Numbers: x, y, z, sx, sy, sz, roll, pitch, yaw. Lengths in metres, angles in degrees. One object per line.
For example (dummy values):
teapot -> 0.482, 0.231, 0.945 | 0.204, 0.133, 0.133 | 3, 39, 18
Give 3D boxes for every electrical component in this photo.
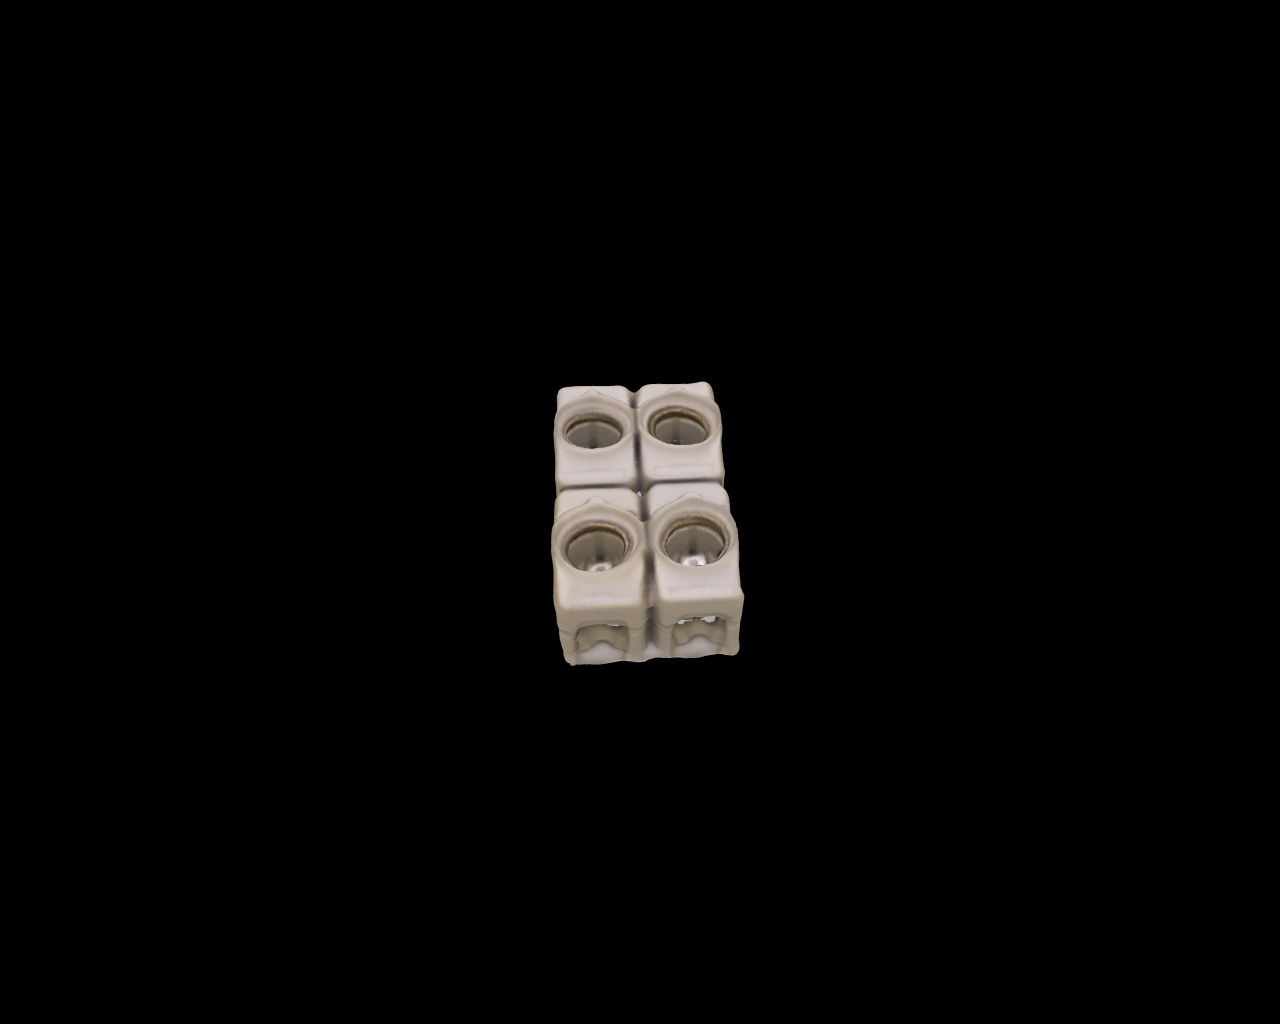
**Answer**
electrical component -> 0.001, -0.003, 0.650 | 0.105, 0.186, 0.060 | -2, -43, -2
